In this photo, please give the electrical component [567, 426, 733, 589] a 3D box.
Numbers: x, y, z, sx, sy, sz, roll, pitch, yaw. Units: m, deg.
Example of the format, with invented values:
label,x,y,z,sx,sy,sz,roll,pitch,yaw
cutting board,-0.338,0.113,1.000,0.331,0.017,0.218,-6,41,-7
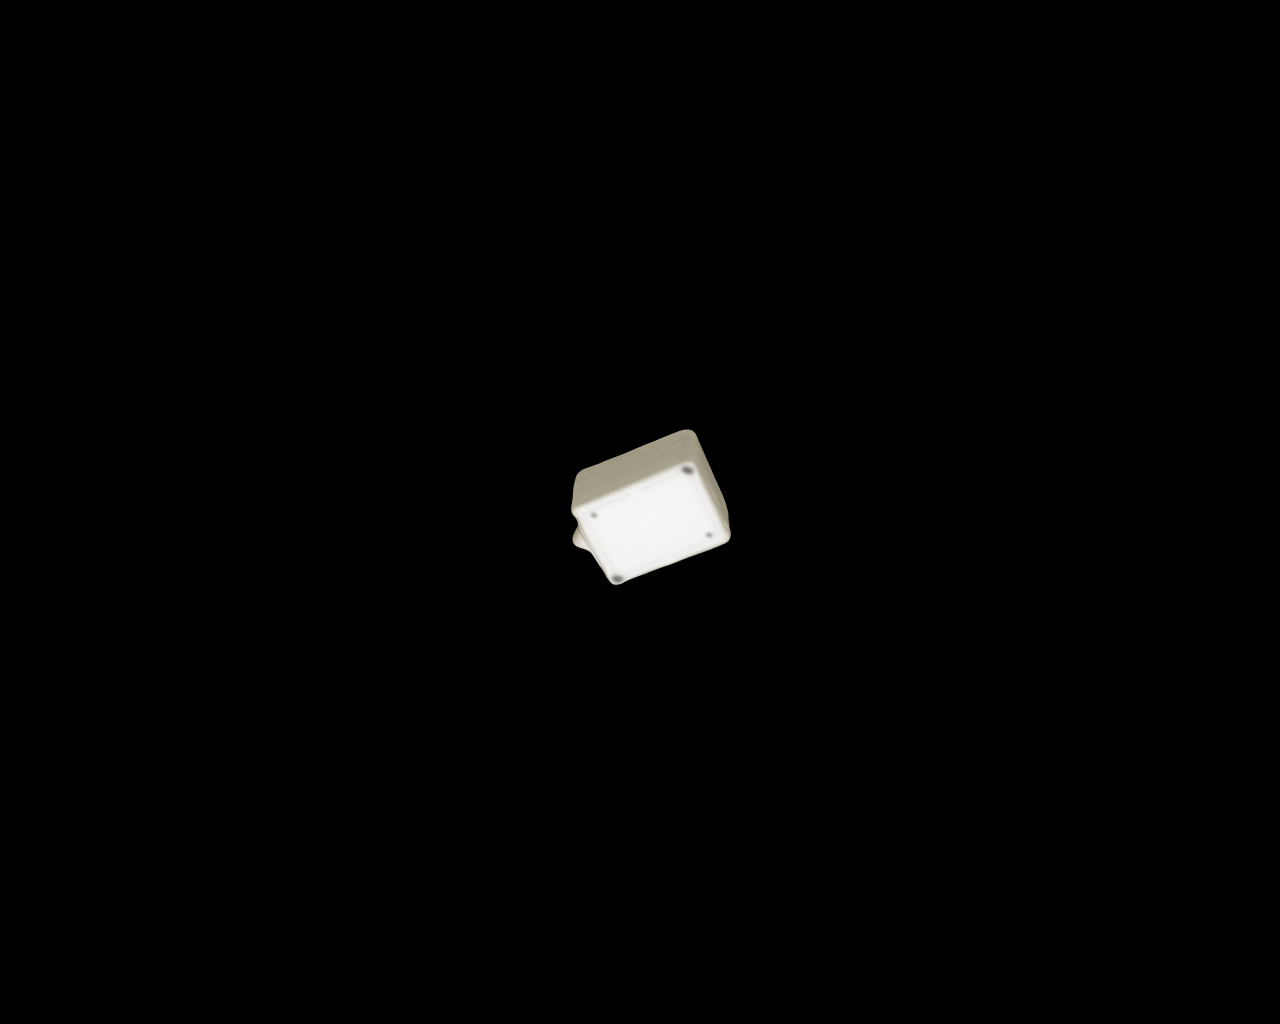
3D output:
label,x,y,z,sx,sy,sz,roll,pitch,yaw
electrical component,0.001,-0.003,0.650,0.096,0.061,0.061,-21,25,10
